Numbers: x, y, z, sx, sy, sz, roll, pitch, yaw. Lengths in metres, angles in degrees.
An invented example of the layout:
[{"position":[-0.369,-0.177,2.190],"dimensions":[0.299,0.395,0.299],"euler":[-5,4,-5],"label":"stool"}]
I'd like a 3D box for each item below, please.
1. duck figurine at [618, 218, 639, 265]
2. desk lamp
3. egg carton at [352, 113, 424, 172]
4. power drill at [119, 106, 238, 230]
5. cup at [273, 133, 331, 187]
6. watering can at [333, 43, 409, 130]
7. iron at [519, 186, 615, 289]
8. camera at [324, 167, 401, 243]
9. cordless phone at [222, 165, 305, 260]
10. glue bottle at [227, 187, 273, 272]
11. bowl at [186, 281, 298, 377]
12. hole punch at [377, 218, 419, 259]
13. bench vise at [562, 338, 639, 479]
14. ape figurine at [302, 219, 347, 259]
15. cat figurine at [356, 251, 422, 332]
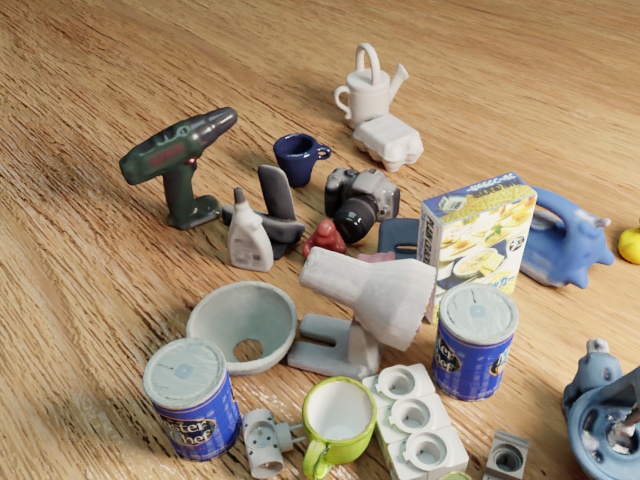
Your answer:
[{"position":[0.563,-0.014,0.980],"dimensions":[0.105,0.086,0.077],"euler":[-33,50,-27],"label":"duck figurine"},{"position":[0.052,0.104,0.798],"dimensions":[0.202,0.214,0.118],"euler":[9,45,14],"label":"desk lamp"},{"position":[0.148,-0.213,1.238],"dimensions":[0.107,0.069,0.150],"euler":[-27,48,-23],"label":"egg carton"},{"position":[-0.247,-0.130,1.076],"dimensions":[0.230,0.209,0.075],"euler":[-24,46,-20],"label":"power drill"},{"position":[-0.033,-0.158,1.174],"dimensions":[0.117,0.095,0.091],"euler":[2,43,7],"label":"cup"},{"position":[0.115,-0.355,1.302],"dimensions":[0.173,0.194,0.100],"euler":[-34,50,-28],"label":"watering can"},{"position":[0.368,-0.034,0.976],"dimensions":[0.119,0.142,0.257],"euler":[-32,50,-27],"label":"iron"},{"position":[0.063,-0.069,1.067],"dimensions":[0.142,0.101,0.137],"euler":[18,47,22],"label":"camera"},{"position":[-0.107,-0.068,1.016],"dimensions":[0.147,0.185,0.094],"euler":[13,46,18],"label":"cordless phone"},{"position":[-0.126,-0.019,0.974],"dimensions":[0.078,0.173,0.037],"euler":[10,45,15],"label":"glue bottle"},{"position":[-0.113,0.146,0.868],"dimensions":[0.167,0.075,0.167],"euler":[-2,43,2],"label":"bowl"},{"position":[0.150,0.024,0.967],"dimensions":[0.108,0.091,0.101],"euler":[3,43,7],"label":"hole punch"},{"position":[0.342,0.192,0.677],"dimensions":[0.121,0.220,0.207],"euler":[-9,43,-5],"label":"bench vise"},{"position":[0.009,0.004,0.999],"dimensions":[0.077,0.092,0.076],"euler":[14,46,19],"label":"ape figurine"},{"position":[0.108,0.074,0.897],"dimensions":[0.067,0.118,0.127],"euler":[-21,45,-17],"label":"cat figurine"}]
